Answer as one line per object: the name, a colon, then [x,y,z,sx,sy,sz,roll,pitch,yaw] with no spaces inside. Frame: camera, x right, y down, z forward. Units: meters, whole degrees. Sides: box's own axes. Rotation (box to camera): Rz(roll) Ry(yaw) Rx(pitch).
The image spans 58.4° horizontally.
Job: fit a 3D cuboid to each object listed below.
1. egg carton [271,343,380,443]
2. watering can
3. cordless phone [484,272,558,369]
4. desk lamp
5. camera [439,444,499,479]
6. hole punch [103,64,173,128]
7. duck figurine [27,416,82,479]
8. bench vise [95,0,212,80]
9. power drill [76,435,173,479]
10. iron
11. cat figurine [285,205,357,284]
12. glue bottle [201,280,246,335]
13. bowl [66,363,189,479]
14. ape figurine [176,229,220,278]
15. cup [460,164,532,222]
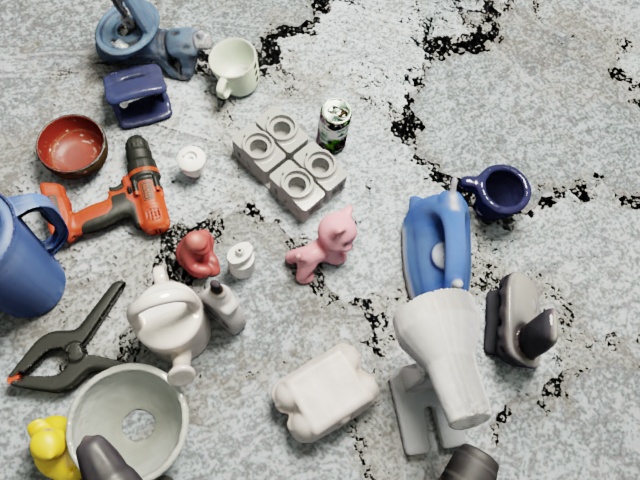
egg carton: [0.009,0.230,0.860,0.150,0.069,0.107,-30,74,-15]
watering can: [-0.211,0.117,0.816,0.101,0.194,0.172,-37,76,-16]
cordless phone: [0.323,0.112,0.870,0.094,0.185,0.147,5,69,-3]
desk lamp: [0.171,0.191,0.811,0.118,0.213,0.203,-8,70,-8]
camera: [0.213,0.372,0.807,0.143,0.101,0.137,34,70,8]
hole punch: [-0.325,-0.266,1.007,0.109,0.091,0.101,-18,72,-11]
duck figurine: [-0.367,0.290,0.795,0.077,0.086,0.104,-37,76,-17]
bench vise: [-0.297,-0.382,0.985,0.207,0.220,0.121,-9,70,-8]
power drill: [-0.219,0.352,0.719,0.076,0.208,0.229,-31,75,-15]
iron: [0.203,0.033,0.913,0.118,0.141,0.258,2,69,-4]
cat figurine: [0.008,0.003,0.920,0.128,0.118,0.067,-32,75,-15]
glue bottle: [-0.145,0.090,0.844,0.078,0.173,0.037,42,72,11]
bowl: [-0.267,0.265,0.819,0.167,0.075,0.167,2,69,-4]
ape figurine: [-0.194,0.015,0.911,0.076,0.092,0.078,18,69,2]
cup: [0.289,-0.073,0.986,0.117,0.095,0.092,13,69,0]
